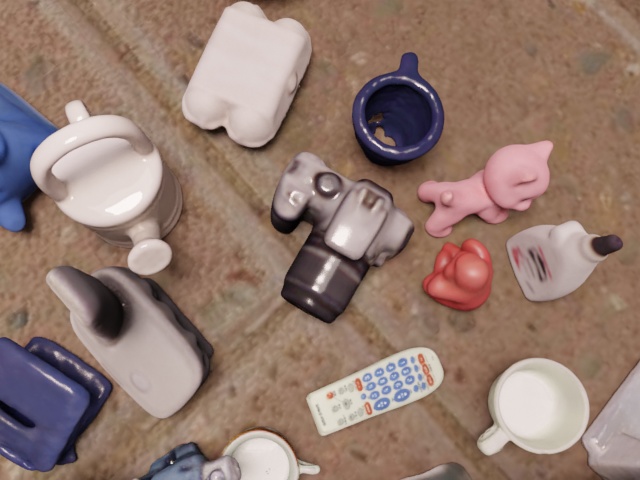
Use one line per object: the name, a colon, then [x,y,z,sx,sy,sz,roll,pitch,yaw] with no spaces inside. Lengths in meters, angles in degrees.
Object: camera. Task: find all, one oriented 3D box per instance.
camera: [0.005,0.002,0.569,0.143,0.100,0.137,30,79,2]

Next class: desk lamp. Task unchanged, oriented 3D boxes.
desk lamp: [0.324,0.205,0.499,0.118,0.213,0.203,40,79,4]

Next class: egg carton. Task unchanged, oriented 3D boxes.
egg carton: [-0.075,-0.176,0.611,0.107,0.069,0.150,21,79,0]

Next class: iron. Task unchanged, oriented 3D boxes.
iron: [-0.364,-0.130,0.543,0.258,0.141,0.119,39,79,3]

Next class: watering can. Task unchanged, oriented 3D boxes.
watering can: [-0.184,-0.052,0.516,0.173,0.194,0.101,39,79,3]

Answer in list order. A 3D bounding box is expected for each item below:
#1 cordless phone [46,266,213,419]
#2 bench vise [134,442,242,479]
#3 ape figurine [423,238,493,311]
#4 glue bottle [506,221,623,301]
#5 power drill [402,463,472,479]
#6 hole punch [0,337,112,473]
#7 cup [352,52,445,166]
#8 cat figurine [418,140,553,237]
cordless phone: [-0.168,0.087,0.496,0.147,0.185,0.094,43,79,4]
bench vise: [-0.172,0.229,0.452,0.121,0.219,0.207,44,79,4]
ape figurine: [0.145,0.035,0.579,0.078,0.092,0.076,-23,82,-8]
glue bottle: [0.235,0.015,0.548,0.037,0.173,0.078,-21,82,-8]
power drill: [0.122,0.252,0.477,0.230,0.208,0.075,-18,81,-7]
hole punch: [-0.263,0.152,0.525,0.108,0.091,0.101,32,79,2]
cup: [0.076,-0.127,0.602,0.091,0.095,0.118,12,79,-2]
cat figurine: [0.174,-0.055,0.584,0.128,0.117,0.067,-16,81,-7]
